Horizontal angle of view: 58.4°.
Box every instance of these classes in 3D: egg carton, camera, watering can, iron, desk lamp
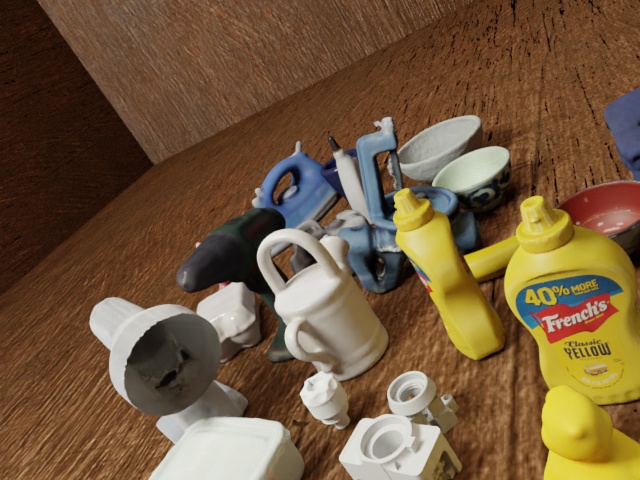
[{"bbox_3d":[-0.146,0.127,0.922,0.107,0.069,0.150,-30,21,3],"label":"egg carton"},{"bbox_3d":[0.009,0.003,0.941,0.143,0.101,0.136,-34,22,-5],"label":"camera"},{"bbox_3d":[-0.004,0.064,0.697,0.101,0.194,0.173,-26,22,14],"label":"watering can"},{"bbox_3d":[-0.070,-0.091,1.197,0.118,0.142,0.259,-9,31,44],"label":"iron"},{"bbox_3d":[-0.187,0.163,0.701,0.118,0.214,0.202,-44,24,-27],"label":"desk lamp"}]

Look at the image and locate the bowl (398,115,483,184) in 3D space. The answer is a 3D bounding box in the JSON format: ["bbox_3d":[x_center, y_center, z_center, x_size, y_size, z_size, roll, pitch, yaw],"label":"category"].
[{"bbox_3d":[0.222,-0.150,1.025,0.167,0.075,0.167,-27,22,12],"label":"bowl"}]

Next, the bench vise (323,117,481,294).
[{"bbox_3d":[0.085,-0.039,0.768,0.207,0.220,0.121,-30,22,3],"label":"bench vise"}]

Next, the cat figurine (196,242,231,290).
[{"bbox_3d":[-0.189,0.042,1.100,0.067,0.118,0.128,-20,24,27],"label":"cat figurine"}]

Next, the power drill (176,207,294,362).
[{"bbox_3d":[-0.084,0.062,0.790,0.075,0.209,0.230,-20,24,27],"label":"power drill"}]

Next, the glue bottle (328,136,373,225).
[{"bbox_3d":[0.059,-0.112,1.025,0.037,0.173,0.078,-19,25,29],"label":"glue bottle"}]

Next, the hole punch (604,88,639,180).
[{"bbox_3d":[0.422,-0.138,0.706,0.108,0.091,0.101,-22,23,23],"label":"hole punch"}]

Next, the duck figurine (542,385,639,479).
[{"bbox_3d":[0.188,0.149,0.403,0.077,0.086,0.104,-25,22,16],"label":"duck figurine"}]

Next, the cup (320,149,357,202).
[{"bbox_3d":[0.071,-0.126,1.147,0.117,0.095,0.092,-14,27,37],"label":"cup"}]
